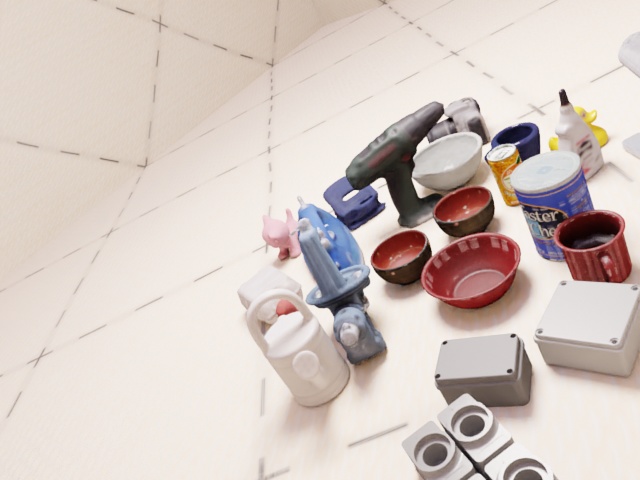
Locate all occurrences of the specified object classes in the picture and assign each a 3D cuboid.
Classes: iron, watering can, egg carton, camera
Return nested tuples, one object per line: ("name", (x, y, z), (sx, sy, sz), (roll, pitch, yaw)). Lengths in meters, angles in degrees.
("iron", (0.011, 0.004, 1.146), (0.118, 0.142, 0.257), (-31, 27, 0))
("watering can", (-0.035, 0.158, 0.875), (0.101, 0.194, 0.172), (-44, 30, -24))
("egg carton", (-0.102, 0.111, 1.158), (0.107, 0.069, 0.149), (-40, 28, -17))
("camera", (0.315, -0.273, 1.353), (0.136, 0.101, 0.143), (-23, 28, 15))

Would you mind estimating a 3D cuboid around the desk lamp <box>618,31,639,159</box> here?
("desk lamp", (0.548, -0.217, 0.898), (0.118, 0.214, 0.203), (-28, 27, 7))

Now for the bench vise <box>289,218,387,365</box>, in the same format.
("bench vise", (0.035, 0.073, 0.918), (0.121, 0.220, 0.206), (-35, 27, -7))

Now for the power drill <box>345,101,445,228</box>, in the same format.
("power drill", (0.176, -0.139, 1.147), (0.229, 0.209, 0.075), (-28, 27, 5))

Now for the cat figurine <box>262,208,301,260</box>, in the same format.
("cat figurine", (-0.086, -0.020, 1.311), (0.067, 0.118, 0.128), (-10, 34, 35))

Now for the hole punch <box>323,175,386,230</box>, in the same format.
("hole punch", (0.076, -0.092, 1.298), (0.109, 0.091, 0.100), (-35, 27, -7))

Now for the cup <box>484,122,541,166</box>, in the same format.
("cup", (0.377, -0.158, 1.102), (0.118, 0.095, 0.091), (-34, 27, -7))

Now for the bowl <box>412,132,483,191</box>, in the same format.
("bowl", (0.275, -0.155, 1.222), (0.167, 0.075, 0.167), (-24, 28, 14))

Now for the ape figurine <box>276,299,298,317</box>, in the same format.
("ape figurine", (-0.049, 0.144, 1.026), (0.077, 0.092, 0.076), (-2, 39, 44))

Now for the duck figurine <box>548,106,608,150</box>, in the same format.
("duck figurine", (0.485, -0.212, 1.093), (0.104, 0.086, 0.077), (-19, 29, 22))

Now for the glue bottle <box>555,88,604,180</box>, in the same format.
("glue bottle", (0.441, -0.185, 0.996), (0.078, 0.173, 0.037), (-39, 28, -16))
